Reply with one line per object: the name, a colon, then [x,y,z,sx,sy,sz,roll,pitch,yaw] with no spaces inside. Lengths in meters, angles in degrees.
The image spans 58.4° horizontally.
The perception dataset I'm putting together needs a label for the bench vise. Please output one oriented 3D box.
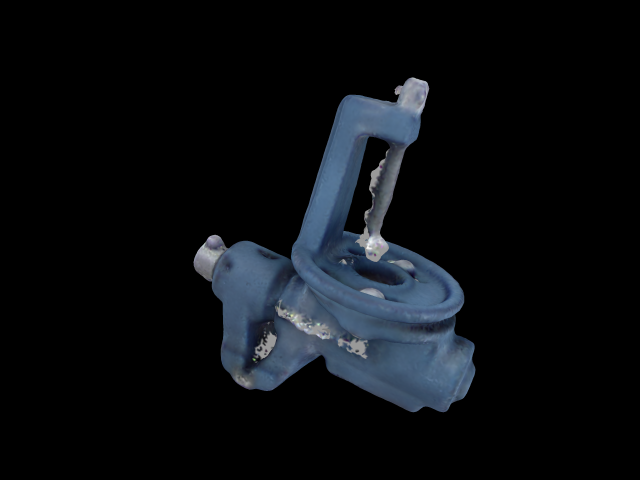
bench vise: [0.002,0.004,0.388,0.207,0.220,0.121,1,14,5]
